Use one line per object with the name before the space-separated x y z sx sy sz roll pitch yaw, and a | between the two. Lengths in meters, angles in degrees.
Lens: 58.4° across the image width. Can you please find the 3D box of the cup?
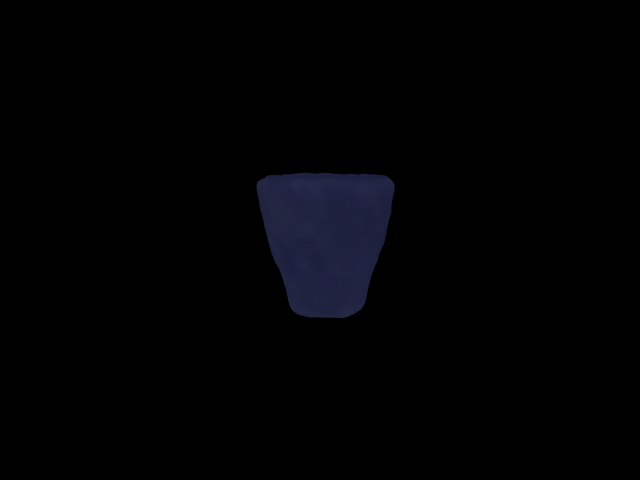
cup | 0.004 0.001 0.400 0.091 0.095 0.118 0 9 0
